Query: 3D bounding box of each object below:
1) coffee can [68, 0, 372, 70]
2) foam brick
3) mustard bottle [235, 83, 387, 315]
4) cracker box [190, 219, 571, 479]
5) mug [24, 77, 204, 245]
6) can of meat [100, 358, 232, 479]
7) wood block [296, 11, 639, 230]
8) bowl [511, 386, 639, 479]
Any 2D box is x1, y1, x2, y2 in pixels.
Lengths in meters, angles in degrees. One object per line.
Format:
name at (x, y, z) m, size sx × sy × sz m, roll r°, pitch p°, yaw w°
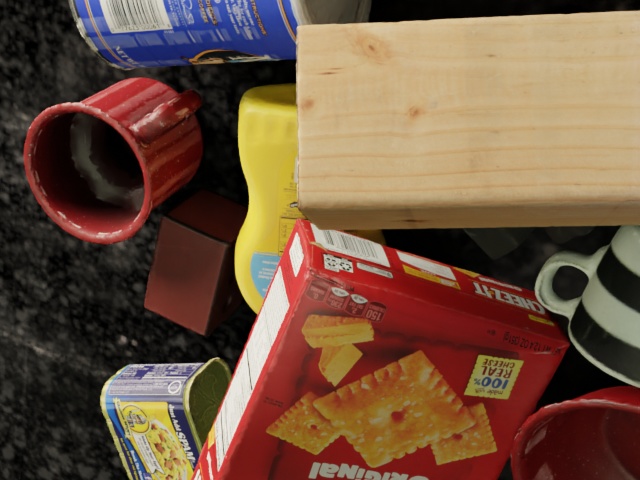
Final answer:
coffee can at (-0.054, -0.149, 0.592) m, size 0.140 × 0.102 × 0.103 m, roll 1°, pitch 115°, yaw 25°
foam brick at (-0.078, 0.015, 0.715) m, size 0.051 × 0.052 × 0.078 m, roll 24°, pitch 123°, yaw 13°
mustard bottle at (-0.004, 0.001, 0.663) m, size 0.096 × 0.058 × 0.192 m, roll 0°, pitch 119°, yaw -7°
cracker box at (0.027, 0.113, 0.646) m, size 0.164 × 0.072 × 0.214 m, roll 17°, pitch 112°, yaw -14°
mug at (-0.119, -0.061, 0.679) m, size 0.117 × 0.081 × 0.093 m, roll -35°, pitch 97°, yaw 34°
can of meat at (-0.104, 0.140, 0.787) m, size 0.084 × 0.057 × 0.102 m, roll -5°, pitch 112°, yaw 29°
wood block at (0.096, -0.054, 0.526) m, size 0.206 × 0.091 × 0.090 m, roll -1°, pitch 84°, yaw 7°
bowl at (0.193, 0.136, 0.604) m, size 0.162 × 0.055 × 0.162 m, roll 24°, pitch 136°, yaw 24°
